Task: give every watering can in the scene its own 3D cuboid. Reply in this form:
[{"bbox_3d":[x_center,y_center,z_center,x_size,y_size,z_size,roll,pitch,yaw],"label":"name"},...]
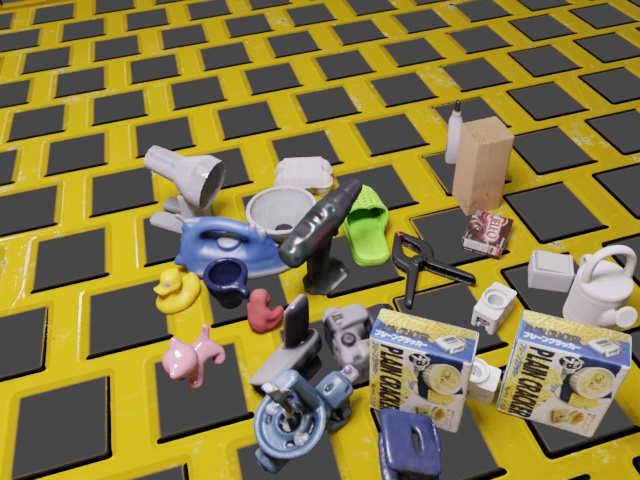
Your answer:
[{"bbox_3d":[0.530,0.090,1.063,0.101,0.194,0.172,-21,46,-16],"label":"watering can"}]

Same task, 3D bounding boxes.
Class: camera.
[{"bbox_3d":[0.085,0.174,1.079,0.137,0.101,0.143,-18,46,-13],"label":"camera"}]

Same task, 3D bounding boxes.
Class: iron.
[{"bbox_3d":[-0.191,0.003,1.248,0.258,0.142,0.118,3,45,8],"label":"iron"}]

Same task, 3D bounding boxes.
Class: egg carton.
[{"bbox_3d":[-0.041,-0.159,1.454,0.150,0.069,0.107,-3,44,1],"label":"egg carton"}]

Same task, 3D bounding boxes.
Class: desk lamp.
[{"bbox_3d":[-0.314,-0.115,1.327,0.202,0.214,0.118,14,47,18],"label":"desk lamp"}]

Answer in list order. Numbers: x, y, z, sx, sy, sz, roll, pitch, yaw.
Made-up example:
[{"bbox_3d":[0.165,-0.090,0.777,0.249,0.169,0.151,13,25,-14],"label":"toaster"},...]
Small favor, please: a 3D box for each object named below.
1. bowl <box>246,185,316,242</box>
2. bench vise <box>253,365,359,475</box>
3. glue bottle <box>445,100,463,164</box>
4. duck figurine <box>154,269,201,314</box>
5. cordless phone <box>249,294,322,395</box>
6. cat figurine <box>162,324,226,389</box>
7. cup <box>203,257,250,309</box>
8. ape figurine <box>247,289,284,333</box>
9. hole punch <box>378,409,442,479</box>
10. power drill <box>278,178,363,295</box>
[{"bbox_3d":[-0.087,-0.049,1.341,0.167,0.075,0.167,-2,44,2],"label":"bowl"},{"bbox_3d":[-0.031,0.252,0.922,0.121,0.220,0.208,21,49,24],"label":"bench vise"},{"bbox_3d":[0.348,-0.285,1.478,0.037,0.173,0.078,2,44,7],"label":"glue bottle"},{"bbox_3d":[-0.303,0.095,1.202,0.077,0.086,0.105,31,54,31],"label":"duck figurine"},{"bbox_3d":[-0.064,0.187,1.017,0.094,0.185,0.148,23,50,26],"label":"cordless phone"},{"bbox_3d":[-0.240,0.212,1.054,0.067,0.118,0.128,20,49,24],"label":"cat figurine"},{"bbox_3d":[-0.179,0.103,1.177,0.117,0.095,0.092,33,55,32],"label":"cup"},{"bbox_3d":[-0.115,0.134,1.142,0.077,0.092,0.076,30,54,30],"label":"ape figurine"},{"bbox_3d":[0.145,0.329,0.921,0.101,0.091,0.108,-4,44,0],"label":"hole punch"},{"bbox_3d":[0.011,0.004,1.182,0.075,0.209,0.230,28,53,29],"label":"power drill"}]
